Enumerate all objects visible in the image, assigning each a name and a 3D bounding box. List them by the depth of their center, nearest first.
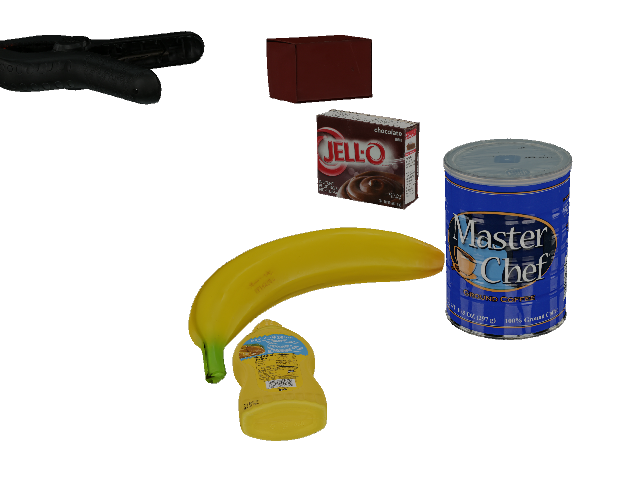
[{"bbox_3d":[-0.010,0.027,0.654,0.197,0.070,0.037,-24,-22,-36],"label":"banana"},{"bbox_3d":[-0.173,-0.135,0.800,0.172,0.039,0.120,9,22,17],"label":"clamp"},{"bbox_3d":[0.154,-0.003,0.887,0.103,0.140,0.103,-3,22,1],"label":"coffee can"},{"bbox_3d":[-0.001,-0.148,0.916,0.078,0.051,0.053,-9,18,-28],"label":"foam brick"},{"bbox_3d":[0.050,-0.089,1.149,0.114,0.090,0.039,11,26,29],"label":"pudding box"},{"bbox_3d":[-0.053,0.150,1.232,0.096,0.058,0.191,-5,30,-7],"label":"mustard bottle"}]
